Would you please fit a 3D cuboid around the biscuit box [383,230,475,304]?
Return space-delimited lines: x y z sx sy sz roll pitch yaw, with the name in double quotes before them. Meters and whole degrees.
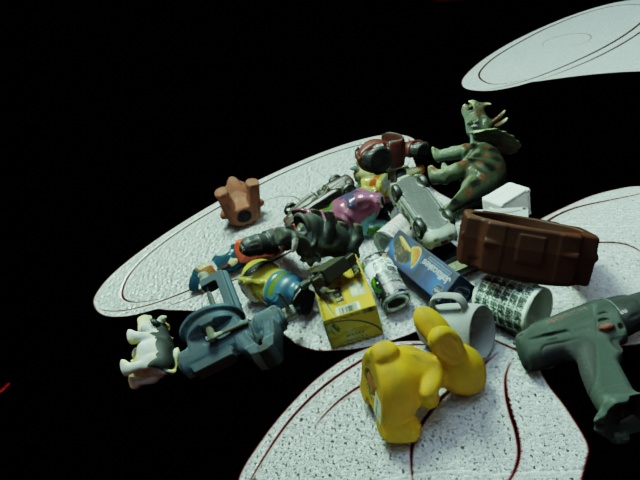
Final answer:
"biscuit box" 0.191 0.054 0.963 0.063 0.059 0.203 -53 33 5

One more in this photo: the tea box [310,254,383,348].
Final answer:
"tea box" 0.044 0.106 0.966 0.098 0.068 0.170 -16 29 2

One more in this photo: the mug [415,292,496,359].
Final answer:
"mug" 0.198 0.128 0.824 0.107 0.109 0.081 -5 35 45

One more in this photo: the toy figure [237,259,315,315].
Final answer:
"toy figure" -0.083 0.091 1.044 0.180 0.082 0.089 11 39 43

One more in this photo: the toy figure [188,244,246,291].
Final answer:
"toy figure" -0.229 0.059 1.195 0.154 0.058 0.064 -31 -11 -23

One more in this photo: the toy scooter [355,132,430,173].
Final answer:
"toy scooter" 0.153 -0.212 1.266 0.184 0.075 0.135 -16 29 -20

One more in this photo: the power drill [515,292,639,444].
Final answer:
"power drill" 0.393 0.152 0.704 0.232 0.085 0.207 -15 34 6

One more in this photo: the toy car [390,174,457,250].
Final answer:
"toy car" 0.201 -0.062 1.056 0.073 0.056 0.202 -21 44 -3

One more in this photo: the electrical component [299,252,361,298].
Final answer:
"electrical component" 0.022 0.062 0.942 0.102 0.045 0.078 -33 5 -28

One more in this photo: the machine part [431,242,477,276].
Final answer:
"machine part" 0.249 0.029 1.021 0.084 0.039 0.139 -30 34 -5

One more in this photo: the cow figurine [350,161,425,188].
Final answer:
"cow figurine" 0.160 -0.156 1.327 0.127 0.085 0.195 -22 31 -20

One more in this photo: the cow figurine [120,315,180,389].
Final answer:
"cow figurine" -0.307 0.193 1.000 0.098 0.068 0.167 -12 34 -2

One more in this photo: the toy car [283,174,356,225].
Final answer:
"toy car" -0.005 -0.101 1.326 0.202 0.053 0.089 -31 35 -7

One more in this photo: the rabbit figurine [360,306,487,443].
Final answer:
"rabbit figurine" 0.148 0.176 0.745 0.173 0.162 0.122 -3 16 -9

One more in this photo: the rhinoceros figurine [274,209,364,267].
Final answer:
"rhinoceros figurine" -0.002 -0.003 1.040 0.190 0.112 0.073 13 2 -37

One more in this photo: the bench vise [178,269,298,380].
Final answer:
"bench vise" -0.160 0.132 0.959 0.224 0.128 0.241 -34 48 4

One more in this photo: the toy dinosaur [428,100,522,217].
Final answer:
"toy dinosaur" 0.345 -0.150 1.180 0.192 0.131 0.405 -14 38 26

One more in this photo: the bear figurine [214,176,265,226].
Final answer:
"bear figurine" -0.217 -0.123 1.419 0.120 0.131 0.196 -16 36 -7

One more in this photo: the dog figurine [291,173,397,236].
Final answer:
"dog figurine" 0.052 -0.062 1.203 0.219 0.108 0.191 -9 32 19

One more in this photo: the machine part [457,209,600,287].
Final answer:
"machine part" 0.327 0.010 0.873 0.201 0.087 0.201 10 12 12
